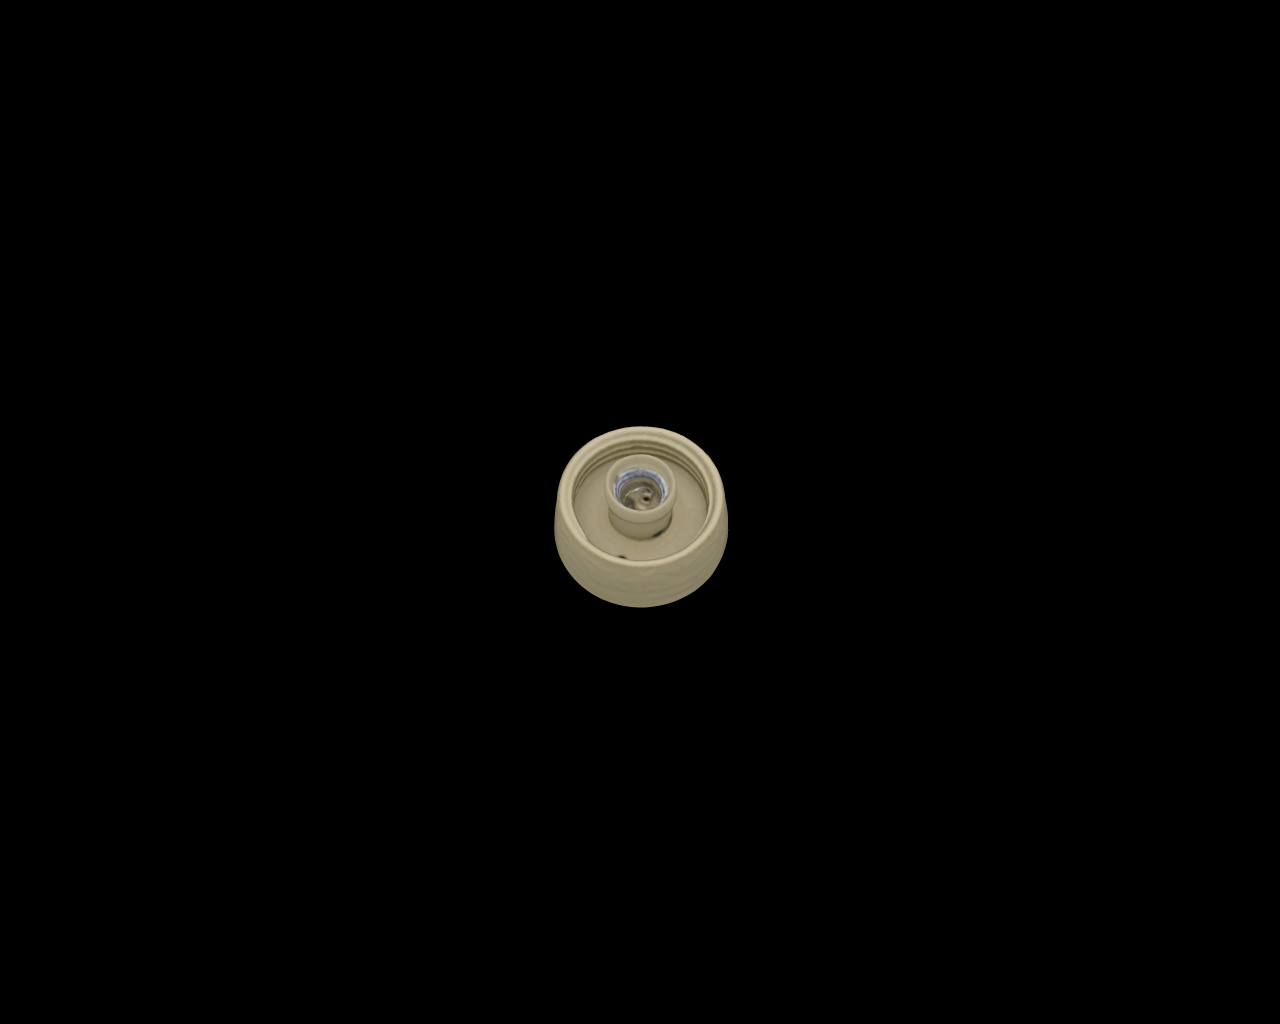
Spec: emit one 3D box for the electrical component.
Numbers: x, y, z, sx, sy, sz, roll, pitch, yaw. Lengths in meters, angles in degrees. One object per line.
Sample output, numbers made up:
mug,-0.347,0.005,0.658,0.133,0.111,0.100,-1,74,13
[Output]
electrical component,0.001,-0.003,0.650,0.108,0.108,0.060,0,-29,0
